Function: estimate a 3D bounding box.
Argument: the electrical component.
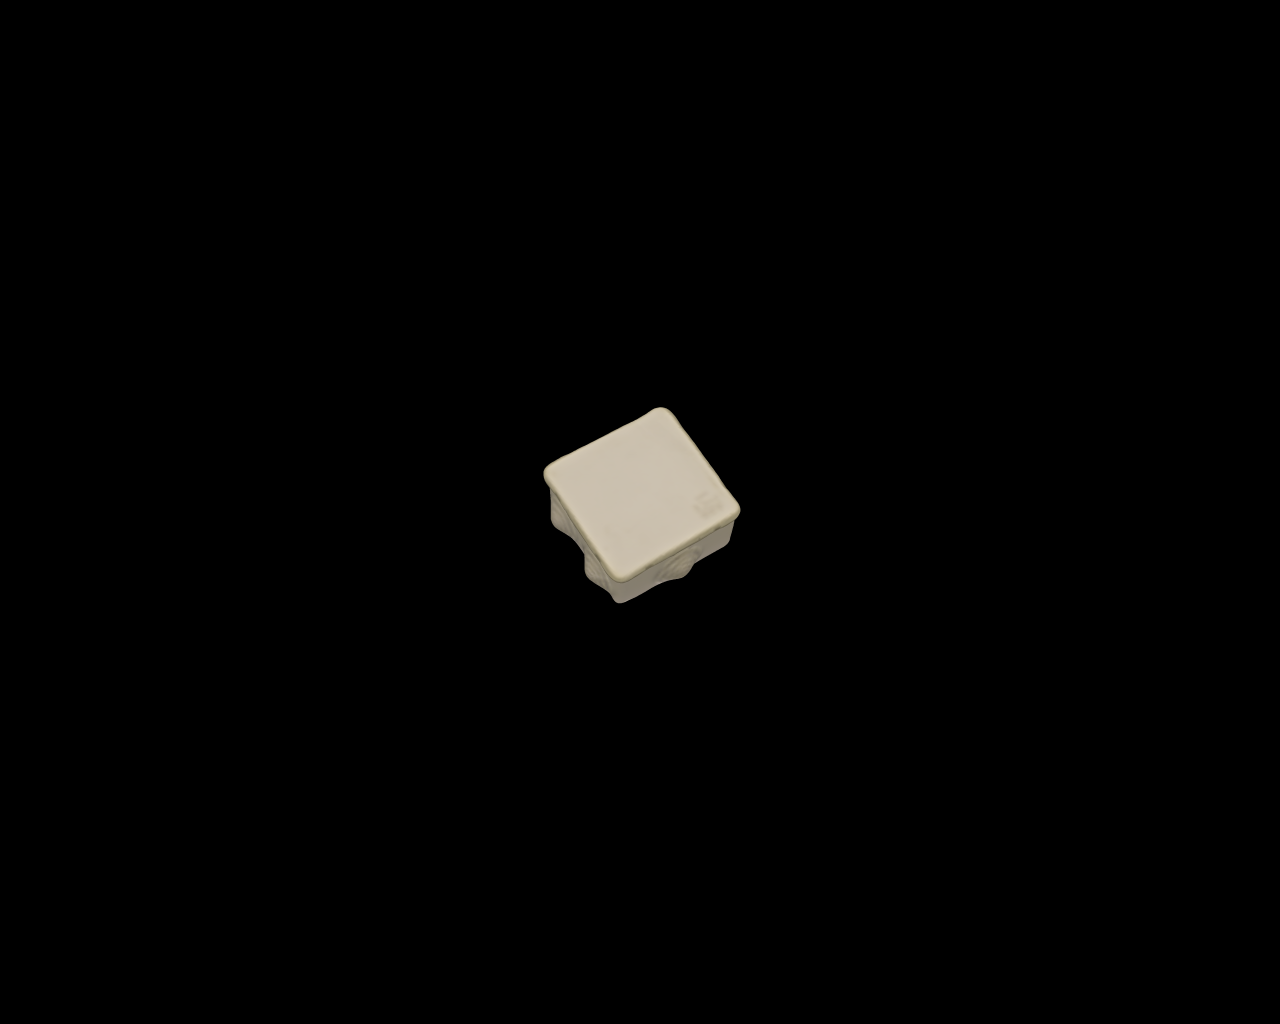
[{"bbox_3d":[0.001,-0.003,0.650,0.100,0.100,0.048,-29,-24,-14],"label":"electrical component"}]
